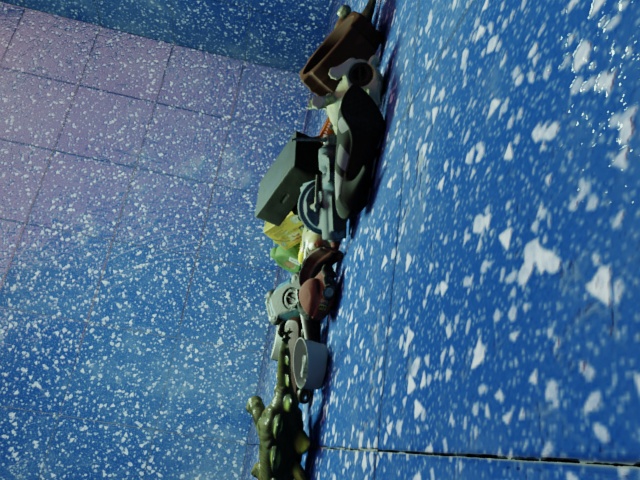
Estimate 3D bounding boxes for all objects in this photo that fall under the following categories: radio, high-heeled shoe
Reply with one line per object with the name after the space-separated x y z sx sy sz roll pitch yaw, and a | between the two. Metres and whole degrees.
-0.080 -0.150 1.324 0.229 0.073 0.131 -46 31 44 | radio
0.062 -0.165 1.020 0.145 0.086 0.249 114 161 -55 | high-heeled shoe

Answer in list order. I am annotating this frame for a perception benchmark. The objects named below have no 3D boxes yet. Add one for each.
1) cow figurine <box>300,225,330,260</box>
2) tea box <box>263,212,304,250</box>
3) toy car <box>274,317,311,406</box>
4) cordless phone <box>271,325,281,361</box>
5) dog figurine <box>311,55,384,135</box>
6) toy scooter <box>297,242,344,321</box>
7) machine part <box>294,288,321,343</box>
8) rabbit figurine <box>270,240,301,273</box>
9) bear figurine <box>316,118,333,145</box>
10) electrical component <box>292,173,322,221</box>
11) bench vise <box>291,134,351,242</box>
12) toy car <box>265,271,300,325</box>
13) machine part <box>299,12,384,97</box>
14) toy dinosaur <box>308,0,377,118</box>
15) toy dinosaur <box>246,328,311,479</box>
-0.003 -0.004 1.312 0.195 0.085 0.127 -108 24 -78 | cow figurine
-0.064 -0.054 1.489 0.170 0.098 0.068 -29 36 28 | tea box
-0.055 0.274 1.209 0.089 0.053 0.202 -3 82 38 | toy car
-0.051 0.251 1.361 0.184 0.089 0.146 143 140 -63 | cordless phone
0.078 -0.296 1.141 0.172 0.121 0.190 -39 -5 13 | dog figurine
0.005 0.074 1.137 0.135 0.075 0.184 -50 30 38 | toy scooter
-0.018 0.173 1.169 0.039 0.084 0.139 -33 58 43 | machine part
-0.074 0.010 1.669 0.121 0.159 0.170 94 -163 -53 | rabbit figurine
0.034 -0.307 1.353 0.120 0.132 0.195 32 122 42 | bear figurine
-0.007 -0.120 1.365 0.058 0.115 0.134 53 -146 -45 | electrical component
0.003 -0.107 1.147 0.241 0.129 0.223 -179 74 -70 | bench vise
-0.048 0.148 1.292 0.162 0.103 0.109 -32 61 26 | toy car
0.048 -0.428 1.261 0.201 0.087 0.201 -47 21 16 | machine part
0.065 -0.477 1.437 0.404 0.131 0.192 117 151 -51 | toy dinosaur
-0.077 0.387 1.074 0.199 0.105 0.470 -160 66 -70 | toy dinosaur
